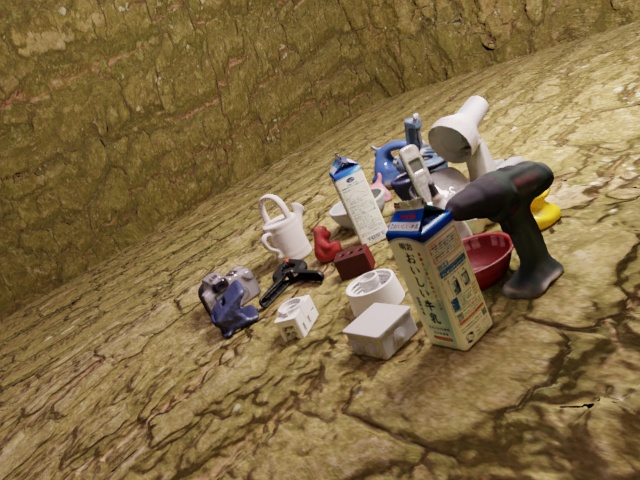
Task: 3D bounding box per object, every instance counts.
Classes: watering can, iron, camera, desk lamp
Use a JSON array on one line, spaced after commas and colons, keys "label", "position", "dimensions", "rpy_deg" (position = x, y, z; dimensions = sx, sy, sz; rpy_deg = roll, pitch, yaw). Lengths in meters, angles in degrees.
[{"label": "watering can", "position": [-0.103, -0.040, 1.565], "dimensions": [0.100, 0.194, 0.173], "rpy_deg": [-18, 18, 22]}, {"label": "iron", "position": [0.270, -0.252, 1.770], "dimensions": [0.257, 0.141, 0.119], "rpy_deg": [-9, 23, 43]}, {"label": "camera", "position": [-0.247, 0.122, 1.445], "dimensions": [0.143, 0.101, 0.136], "rpy_deg": [-34, 19, -27]}, {"label": "desk lamp", "position": [0.388, -0.242, 1.446], "dimensions": [0.204, 0.214, 0.117], "rpy_deg": [-36, 20, -31]}]

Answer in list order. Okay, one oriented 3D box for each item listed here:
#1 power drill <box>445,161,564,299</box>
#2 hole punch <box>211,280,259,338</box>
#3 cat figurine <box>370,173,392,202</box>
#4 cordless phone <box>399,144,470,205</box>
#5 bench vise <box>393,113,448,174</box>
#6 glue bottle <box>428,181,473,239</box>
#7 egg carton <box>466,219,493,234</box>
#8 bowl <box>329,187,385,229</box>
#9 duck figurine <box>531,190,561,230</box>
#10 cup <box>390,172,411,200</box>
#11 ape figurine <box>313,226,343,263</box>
[{"label": "power drill", "position": [0.303, -0.019, 0.903], "dimensions": [0.230, 0.209, 0.075], "rpy_deg": [-36, 20, -31]}, {"label": "hole punch", "position": [-0.203, 0.154, 1.301], "dimensions": [0.101, 0.091, 0.108], "rpy_deg": [-29, 17, -11]}, {"label": "cat figurine", "position": [0.135, -0.153, 1.704], "dimensions": [0.128, 0.118, 0.067], "rpy_deg": [-25, 17, -1]}, {"label": "cordless phone", "position": [0.279, -0.162, 1.411], "dimensions": [0.148, 0.185, 0.094], "rpy_deg": [-30, 18, -16]}, {"label": "bench vise", "position": [0.261, -0.241, 1.611], "dimensions": [0.206, 0.220, 0.122], "rpy_deg": [-8, 24, 44]}, {"label": "glue bottle", "position": [0.243, -0.035, 1.099], "dimensions": [0.078, 0.173, 0.037], "rpy_deg": [-32, 18, -23]}, {"label": "egg carton", "position": [0.348, -0.072, 1.241], "dimensions": [0.150, 0.069, 0.107], "rpy_deg": [-32, 18, -22]}, {"label": "bowl", "position": [0.113, -0.077, 1.579], "dimensions": [0.167, 0.075, 0.167], "rpy_deg": [-23, 17, 8]}, {"label": "duck figurine", "position": [0.407, -0.066, 1.112], "dimensions": [0.104, 0.086, 0.077], "rpy_deg": [-26, 17, -2]}, {"label": "cup", "position": [0.252, -0.135, 1.522], "dimensions": [0.118, 0.095, 0.091], "rpy_deg": [-36, 20, -32]}, {"label": "ape figurine", "position": [0.013, 0.005, 1.443], "dimensions": [0.076, 0.092, 0.077], "rpy_deg": [-26, 17, -3]}]
